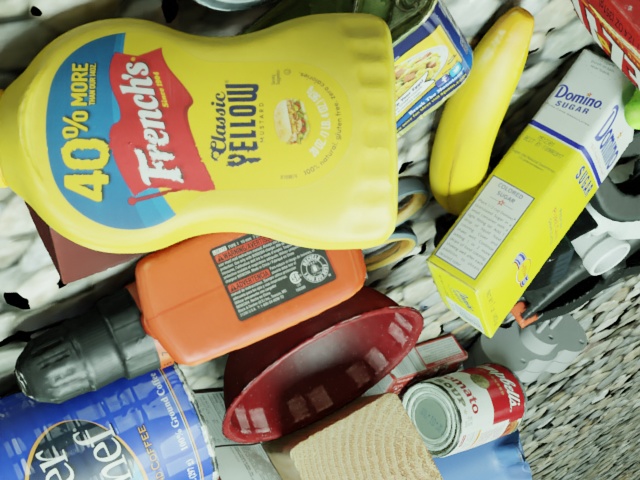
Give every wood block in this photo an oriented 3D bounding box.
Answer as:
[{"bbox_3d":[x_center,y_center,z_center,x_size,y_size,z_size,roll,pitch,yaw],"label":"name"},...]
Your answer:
[{"bbox_3d":[0.021,0.183,0.850,0.090,0.090,0.206,-27,175,-12],"label":"wood block"}]

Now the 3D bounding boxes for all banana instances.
[{"bbox_3d":[0.097,-0.065,0.667,0.069,0.037,0.198,-50,160,-18],"label":"banana"}]

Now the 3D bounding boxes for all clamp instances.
[{"bbox_3d":[0.253,-0.035,0.805,0.171,0.039,0.120,8,106,-21],"label":"clamp"},{"bbox_3d":[0.264,0.013,0.968,0.209,0.036,0.164,-25,151,-16],"label":"clamp"}]

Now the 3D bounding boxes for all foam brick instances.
[{"bbox_3d":[-0.097,-0.024,0.500,0.078,0.051,0.053,-22,152,-20],"label":"foam brick"}]

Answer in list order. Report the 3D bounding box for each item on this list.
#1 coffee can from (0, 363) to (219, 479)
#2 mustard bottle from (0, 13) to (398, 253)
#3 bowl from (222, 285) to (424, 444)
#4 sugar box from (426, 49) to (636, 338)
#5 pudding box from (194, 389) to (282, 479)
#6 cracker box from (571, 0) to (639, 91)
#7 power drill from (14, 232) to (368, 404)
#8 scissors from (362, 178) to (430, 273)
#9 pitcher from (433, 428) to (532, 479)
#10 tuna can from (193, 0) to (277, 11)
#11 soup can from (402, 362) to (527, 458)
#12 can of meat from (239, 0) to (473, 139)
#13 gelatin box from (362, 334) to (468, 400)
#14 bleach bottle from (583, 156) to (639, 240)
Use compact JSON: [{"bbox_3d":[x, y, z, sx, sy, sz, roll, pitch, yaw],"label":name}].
[{"bbox_3d":[-0.146,0.129,0.644,0.140,0.103,0.103,-23,151,-20],"label":"coffee can"},{"bbox_3d":[-0.066,-0.043,0.440,0.191,0.096,0.058,-1,177,-2],"label":"mustard bottle"},{"bbox_3d":[-0.009,0.077,0.755,0.162,0.055,0.162,-26,154,-14],"label":"bowl"},{"bbox_3d":[0.142,-0.028,0.696,0.176,0.048,0.093,-50,155,-9],"label":"sugar box"},{"bbox_3d":[-0.090,0.153,0.758,0.113,0.090,0.039,7,131,-51],"label":"pudding box"},{"bbox_3d":[0.159,-0.119,0.497,0.072,0.164,0.213,-38,153,15],"label":"cracker box"},{"bbox_3d":[-0.067,0.032,0.549,0.184,0.057,0.188,-26,-179,-19],"label":"power drill"},{"bbox_3d":[-0.004,0.001,0.681,0.201,0.016,0.096,-7,142,-41],"label":"scissors"},{"bbox_3d":[0.069,0.235,1.043,0.242,0.145,0.149,-17,137,-22],"label":"pitcher"},{"bbox_3d":[-0.027,-0.132,0.417,0.086,0.034,0.086,-25,152,-15],"label":"tuna can"},{"bbox_3d":[0.127,0.149,0.943,0.102,0.068,0.069,-6,142,-46],"label":"soup can"},{"bbox_3d":[0.020,-0.086,0.519,0.102,0.057,0.083,-38,155,9],"label":"can of meat"},{"bbox_3d":[0.081,0.126,0.965,0.089,0.030,0.073,-12,146,-35],"label":"gelatin box"},{"bbox_3d":[0.319,-0.069,0.866,0.250,0.068,0.102,-23,138,-10],"label":"bleach bottle"}]
